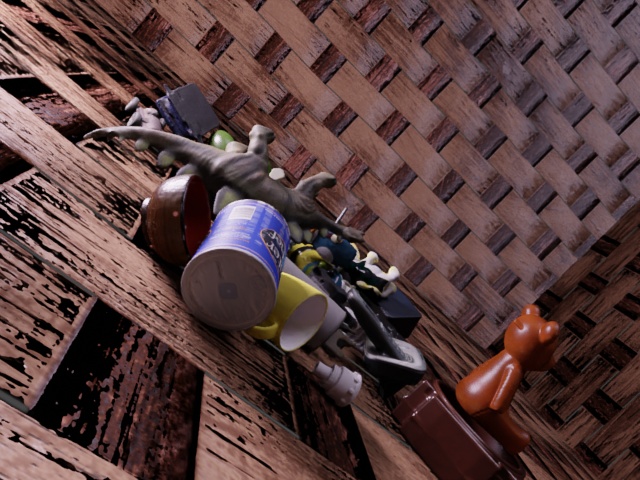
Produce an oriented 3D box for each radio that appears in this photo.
[{"bbox_3d":[0.131,0.138,1.294,0.131,0.073,0.230,9,30,-39],"label":"radio"}]

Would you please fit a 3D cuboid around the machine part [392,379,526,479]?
[{"bbox_3d":[0.222,0.317,0.849,0.202,0.087,0.200,48,8,27],"label":"machine part"}]

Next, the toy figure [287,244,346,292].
[{"bbox_3d":[-0.010,0.066,1.068,0.089,0.082,0.180,39,11,-30],"label":"toy figure"}]

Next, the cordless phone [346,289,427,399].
[{"bbox_3d":[0.096,0.158,0.909,0.184,0.089,0.146,57,7,-2],"label":"cordless phone"}]

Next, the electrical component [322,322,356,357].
[{"bbox_3d":[0.019,0.149,0.873,0.078,0.045,0.102,44,7,-4],"label":"electrical component"}]

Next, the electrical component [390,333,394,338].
[{"bbox_3d":[0.124,0.206,1.015,0.021,0.063,0.094,-3,56,-30],"label":"electrical component"}]

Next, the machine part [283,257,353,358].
[{"bbox_3d":[-0.046,0.079,0.793,0.243,0.079,0.079,43,7,1],"label":"machine part"}]

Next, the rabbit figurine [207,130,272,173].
[{"bbox_3d":[-0.200,-0.156,1.197,0.170,0.121,0.159,55,22,-30],"label":"rabbit figurine"}]

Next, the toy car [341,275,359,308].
[{"bbox_3d":[0.053,0.118,1.154,0.073,0.056,0.202,43,1,-4],"label":"toy car"}]

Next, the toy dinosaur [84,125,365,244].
[{"bbox_3d":[-0.129,-0.090,0.880,0.471,0.105,0.198,27,53,-14],"label":"toy dinosaur"}]

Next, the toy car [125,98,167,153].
[{"bbox_3d":[-0.352,-0.242,1.110,0.089,0.053,0.202,36,11,-31],"label":"toy car"}]

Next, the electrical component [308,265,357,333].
[{"bbox_3d":[0.011,0.111,0.949,0.119,0.075,0.047,52,12,33],"label":"electrical component"}]

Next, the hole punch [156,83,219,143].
[{"bbox_3d":[-0.295,-0.260,1.147,0.142,0.092,0.116,62,27,-15],"label":"hole punch"}]

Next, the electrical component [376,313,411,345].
[{"bbox_3d":[0.127,0.202,1.108,0.134,0.058,0.115,44,5,7],"label":"electrical component"}]

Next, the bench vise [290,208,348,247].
[{"bbox_3d":[-0.017,-0.012,1.209,0.223,0.129,0.241,31,-11,-28],"label":"bench vise"}]

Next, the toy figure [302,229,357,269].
[{"bbox_3d":[-0.001,-0.005,1.032,0.154,0.064,0.058,34,26,5],"label":"toy figure"}]

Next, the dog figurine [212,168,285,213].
[{"bbox_3d":[-0.146,-0.049,1.056,0.172,0.121,0.190,8,-25,-9],"label":"dog figurine"}]

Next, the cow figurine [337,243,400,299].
[{"bbox_3d":[0.093,0.070,1.228,0.168,0.068,0.098,36,38,28],"label":"cow figurine"}]

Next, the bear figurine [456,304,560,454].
[{"bbox_3d":[0.311,0.209,0.841,0.132,0.196,0.120,43,4,-12],"label":"bear figurine"}]
